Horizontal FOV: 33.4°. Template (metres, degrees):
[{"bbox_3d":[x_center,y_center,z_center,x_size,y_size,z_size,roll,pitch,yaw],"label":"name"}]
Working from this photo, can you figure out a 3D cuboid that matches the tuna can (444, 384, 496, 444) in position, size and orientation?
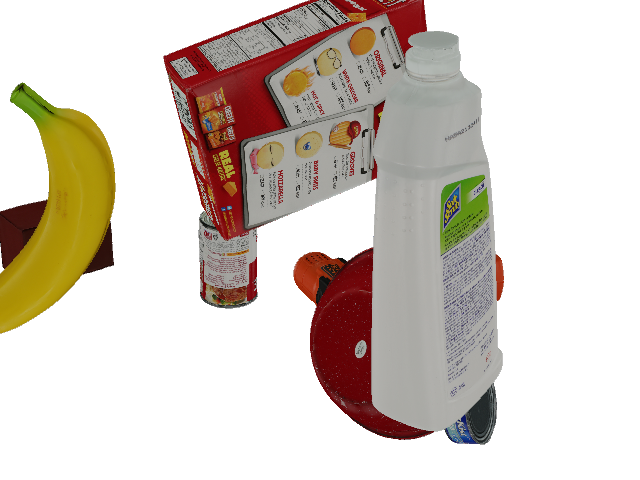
[{"bbox_3d":[0.165,0.183,1.185,0.034,0.086,0.086,-5,-2,30],"label":"tuna can"}]

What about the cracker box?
[{"bbox_3d":[-0.013,-0.115,0.914,0.213,0.164,0.072,-24,44,-14],"label":"cracker box"}]

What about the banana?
[{"bbox_3d":[-0.162,-0.007,0.629,0.069,0.198,0.037,18,37,-10],"label":"banana"}]

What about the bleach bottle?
[{"bbox_3d":[0.073,-0.008,0.662,0.068,0.251,0.102,17,36,30],"label":"bleach bottle"}]

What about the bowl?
[{"bbox_3d":[0.046,0.084,0.862,0.162,0.162,0.055,0,0,37],"label":"bowl"}]

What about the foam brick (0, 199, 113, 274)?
[{"bbox_3d":[-0.219,-0.001,0.882,0.078,0.053,0.051,-18,31,-33],"label":"foam brick"}]

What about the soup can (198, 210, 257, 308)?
[{"bbox_3d":[-0.107,0.018,1.237,0.068,0.102,0.068,1,25,-1],"label":"soup can"}]

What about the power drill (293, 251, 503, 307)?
[{"bbox_3d":[0.087,0.047,1.072,0.187,0.057,0.185,-12,28,-23],"label":"power drill"}]
